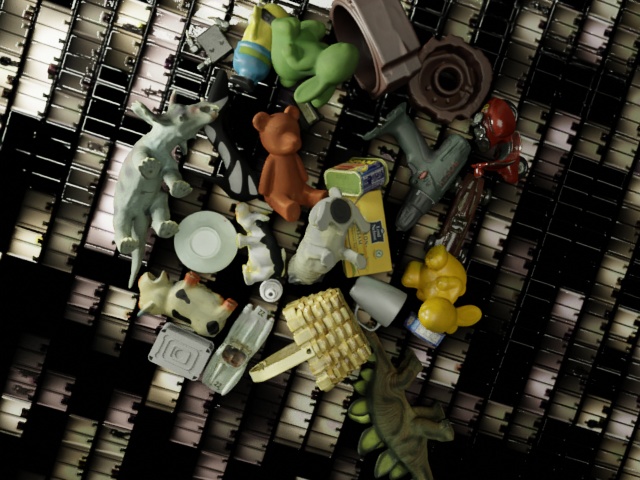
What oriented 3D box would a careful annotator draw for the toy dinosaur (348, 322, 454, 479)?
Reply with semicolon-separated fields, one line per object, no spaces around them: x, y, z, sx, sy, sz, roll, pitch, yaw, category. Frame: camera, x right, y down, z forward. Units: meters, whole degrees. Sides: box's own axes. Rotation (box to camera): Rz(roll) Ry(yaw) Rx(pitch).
0.173;0.398;1.137;0.199;0.105;0.471;-24;86;5;toy dinosaur

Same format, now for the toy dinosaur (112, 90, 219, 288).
-0.339;-0.108;1.042;0.131;0.192;0.404;13;126;-37;toy dinosaur

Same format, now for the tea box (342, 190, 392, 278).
0.087;-0.014;1.114;0.098;0.068;0.169;-10;94;-3;tea box

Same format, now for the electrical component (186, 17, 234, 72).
-0.218;-0.396;1.076;0.102;0.045;0.078;-31;94;-1;electrical component

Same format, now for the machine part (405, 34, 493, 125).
0.263;-0.328;1.110;0.179;0.056;0.179;0;94;-5;machine part

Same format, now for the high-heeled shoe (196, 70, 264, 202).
-0.164;-0.204;1.079;0.145;0.086;0.248;11;98;-8;high-heeled shoe

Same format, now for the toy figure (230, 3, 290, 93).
-0.119;-0.380;1.068;0.089;0.082;0.180;20;85;-24;toy figure

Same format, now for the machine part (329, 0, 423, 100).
0.100;-0.379;1.020;0.087;0.201;0.201;-27;96;-5;machine part

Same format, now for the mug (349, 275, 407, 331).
0.110;0.128;1.126;0.107;0.081;0.109;36;101;5;mug

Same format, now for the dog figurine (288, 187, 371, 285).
-0.005;-0.002;1.063;0.121;0.191;0.172;17;73;-30;dog figurine

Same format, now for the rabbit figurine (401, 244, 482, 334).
0.240;0.124;1.083;0.122;0.173;0.162;-31;112;33;rabbit figurine

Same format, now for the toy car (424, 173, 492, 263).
0.294;-0.043;1.135;0.089;0.053;0.202;24;93;-2;toy car

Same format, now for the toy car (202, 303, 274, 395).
-0.171;0.226;1.119;0.073;0.056;0.201;33;92;-6;toy car

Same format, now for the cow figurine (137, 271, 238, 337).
-0.281;0.129;1.094;0.195;0.085;0.127;34;85;-7;cow figurine

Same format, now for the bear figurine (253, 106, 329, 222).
-0.057;-0.153;1.048;0.120;0.132;0.195;-19;124;-37;bear figurine

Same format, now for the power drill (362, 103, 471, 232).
0.183;-0.161;1.105;0.232;0.086;0.207;-44;92;-2;power drill

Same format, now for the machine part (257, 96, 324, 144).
-0.066;-0.241;1.103;0.139;0.039;0.084;-37;104;-3;machine part

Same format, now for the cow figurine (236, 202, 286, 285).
-0.123;0.001;1.100;0.098;0.068;0.167;-9;98;-9;cow figurine

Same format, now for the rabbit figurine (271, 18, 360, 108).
-0.010;-0.335;1.020;0.170;0.121;0.159;24;107;32;rabbit figurine

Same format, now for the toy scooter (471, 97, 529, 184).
0.357;-0.194;1.104;0.135;0.075;0.183;-23;101;-25;toy scooter
